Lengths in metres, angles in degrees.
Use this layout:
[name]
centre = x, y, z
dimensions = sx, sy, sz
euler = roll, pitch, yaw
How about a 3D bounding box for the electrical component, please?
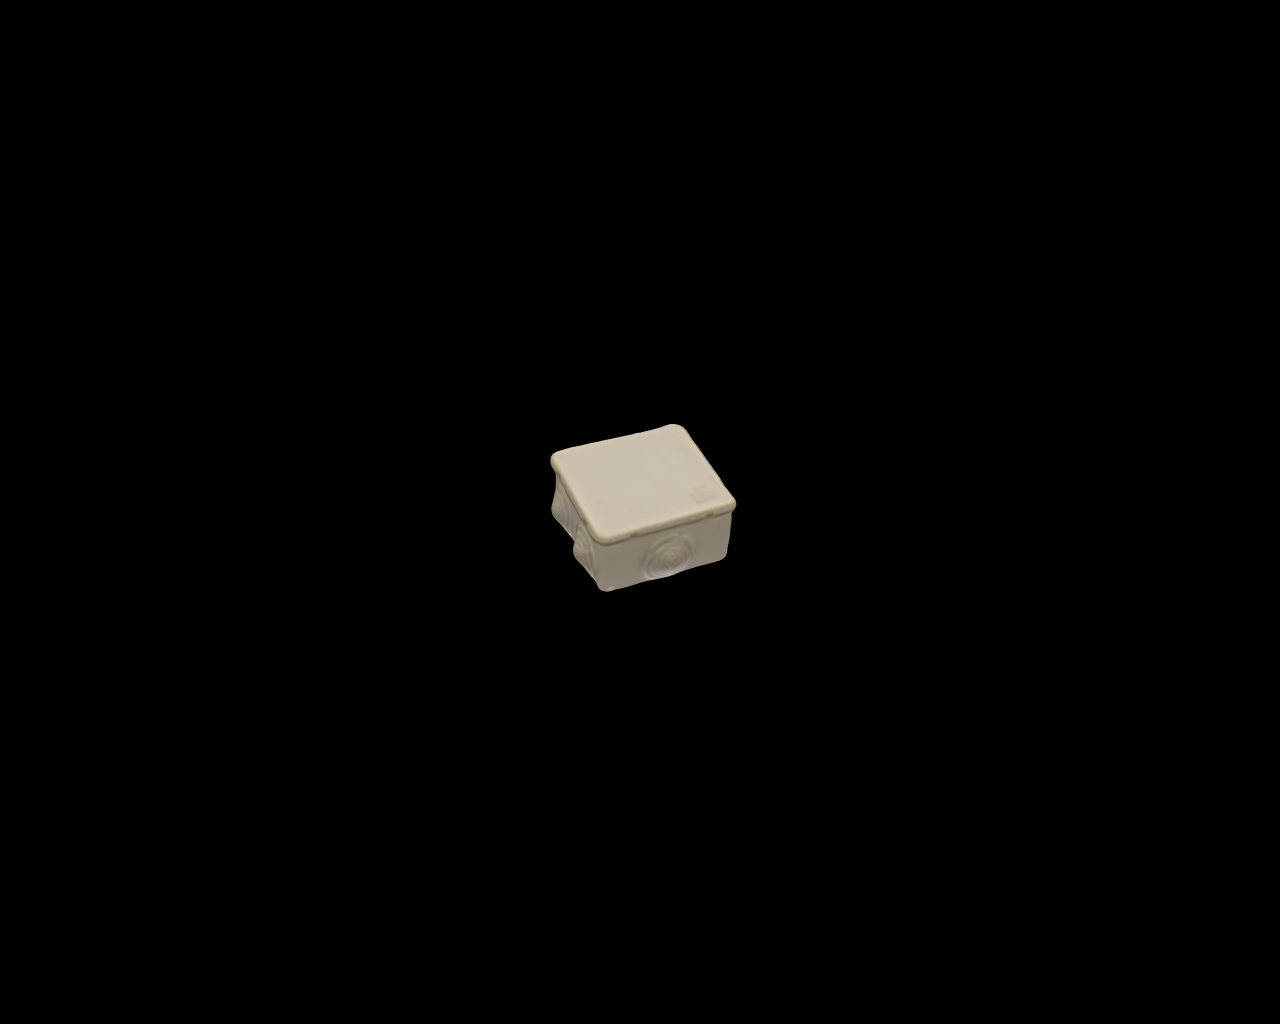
[electrical component]
centre = 0.001, -0.003, 0.650
dimensions = 0.100, 0.048, 0.100
euler = -14, 42, -16
